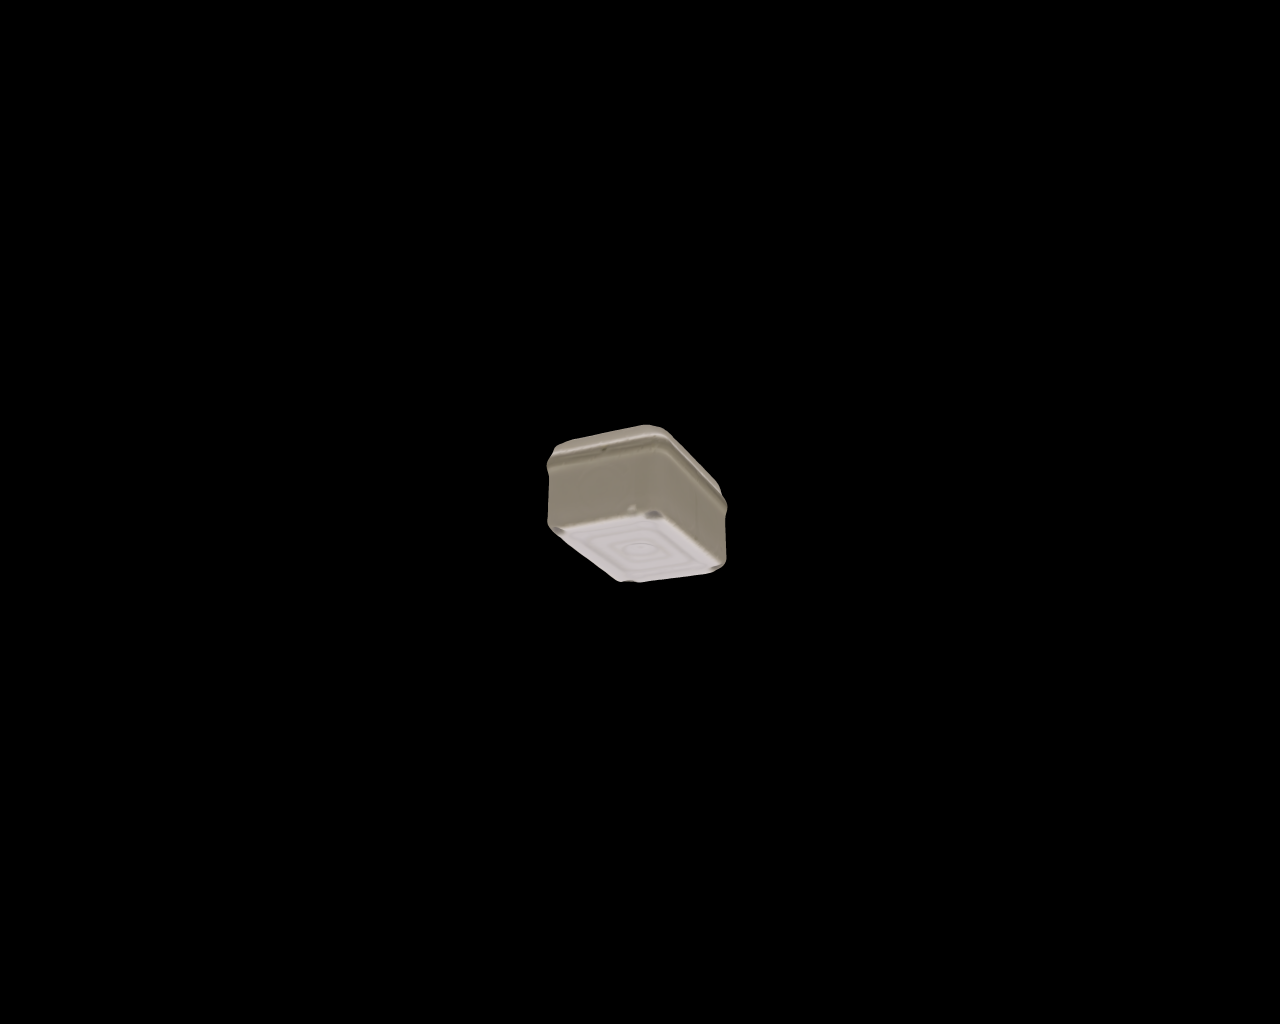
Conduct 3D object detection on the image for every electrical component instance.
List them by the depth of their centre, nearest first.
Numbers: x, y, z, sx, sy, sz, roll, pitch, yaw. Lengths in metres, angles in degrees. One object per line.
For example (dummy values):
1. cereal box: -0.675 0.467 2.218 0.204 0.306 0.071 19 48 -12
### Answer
1. electrical component: 0.001 -0.003 0.650 0.078 0.057 0.113 -9 -24 22
